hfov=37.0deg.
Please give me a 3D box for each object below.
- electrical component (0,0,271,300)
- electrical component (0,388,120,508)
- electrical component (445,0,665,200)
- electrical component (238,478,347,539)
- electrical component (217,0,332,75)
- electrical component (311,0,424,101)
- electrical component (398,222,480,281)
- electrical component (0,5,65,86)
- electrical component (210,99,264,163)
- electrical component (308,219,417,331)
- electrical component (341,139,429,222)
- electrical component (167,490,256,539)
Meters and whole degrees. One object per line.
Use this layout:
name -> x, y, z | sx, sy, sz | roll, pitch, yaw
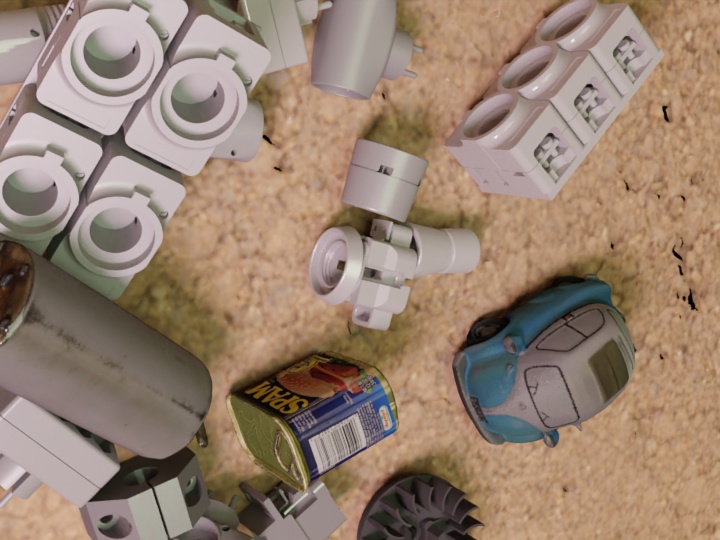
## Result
electrical component -> -0.147, -0.082, 0.636 | 0.105, 0.060, 0.186 | 26, 110, -28
electrical component -> -0.211, 0.119, 0.685 | 0.075, 0.047, 0.083 | -45, 117, 0
electrical component -> 0.144, -0.132, 0.819 | 0.061, 0.089, 0.150 | 46, 75, -27
electrical component -> -0.048, 0.183, 0.788 | 0.064, 0.042, 0.081 | -40, 115, -22
electrical component -> -0.054, -0.180, 0.725 | 0.076, 0.047, 0.083 | -21, 107, -25
electrical component -> 0.011, -0.159, 0.767 | 0.079, 0.043, 0.077 | 14, 91, -31
electrical component -> 0.059, -0.014, 0.818 | 0.065, 0.044, 0.044 | -1, 98, -34
electrical component -> -0.205, -0.135, 0.650 | 0.081, 0.043, 0.043 | -14, 104, -27
electrical component -> -0.105, -0.115, 0.709 | 0.077, 0.043, 0.079 | 5, 96, -30
electrical component -> 0.000, 0.000, 0.778 | 0.057, 0.058, 0.078 | 14, 91, -33
electrical component -> 0.017, -0.064, 0.779 | 0.055, 0.055, 0.047 | 17, 93, -30
electrical component -> -0.108, 0.185, 0.742 | 0.079, 0.077, 0.044 | -68, 160, -46
